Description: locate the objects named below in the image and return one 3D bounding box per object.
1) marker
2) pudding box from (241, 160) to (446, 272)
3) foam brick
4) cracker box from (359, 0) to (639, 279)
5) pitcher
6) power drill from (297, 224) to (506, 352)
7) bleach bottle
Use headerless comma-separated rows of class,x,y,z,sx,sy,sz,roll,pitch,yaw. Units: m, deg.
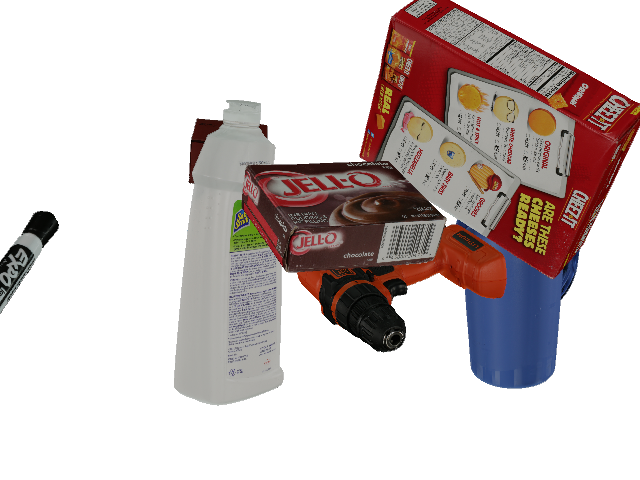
marker,-0.193,0.020,0.663,0.020,0.020,0.121,0,37,16
pudding box,0.013,-0.019,0.717,0.113,0.039,0.090,-2,31,-25
foam brick,-0.095,-0.090,1.108,0.078,0.051,0.053,5,31,-2
cracker box,0.148,-0.092,0.913,0.214,0.164,0.072,33,51,19
pitcher,0.250,0.055,1.340,0.149,0.243,0.145,1,22,13
power drill,0.090,0.044,1.076,0.187,0.057,0.185,-12,28,-23
bleach bottle,-0.070,0.007,0.908,0.068,0.251,0.102,14,14,34
